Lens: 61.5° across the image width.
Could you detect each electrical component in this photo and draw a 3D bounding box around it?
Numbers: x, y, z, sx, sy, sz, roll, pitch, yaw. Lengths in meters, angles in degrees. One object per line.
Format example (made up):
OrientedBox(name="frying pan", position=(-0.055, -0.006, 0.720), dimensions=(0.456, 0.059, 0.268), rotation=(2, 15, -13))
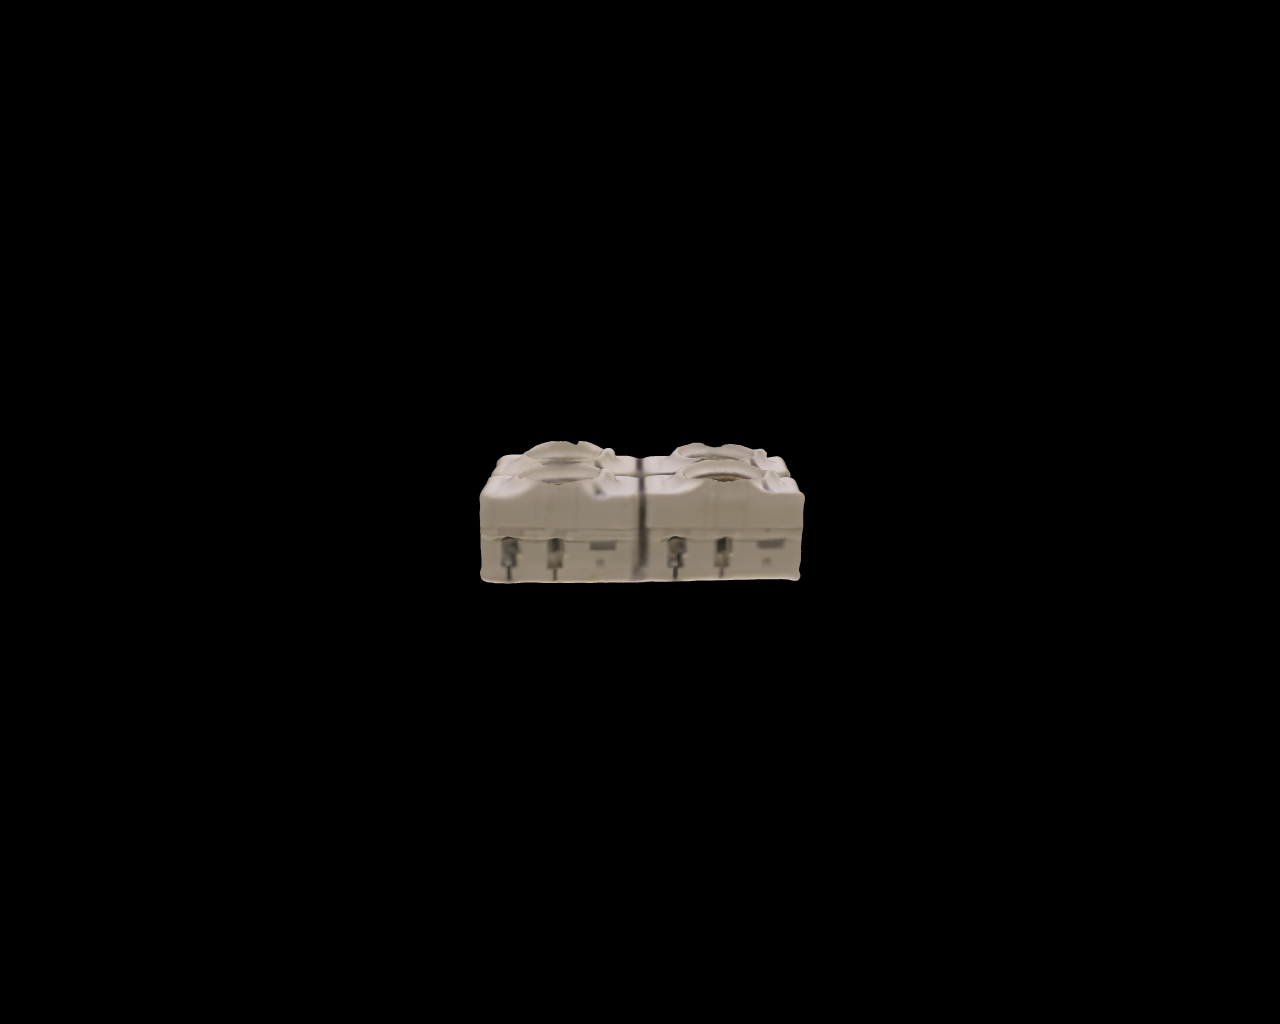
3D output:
OrientedBox(name="electrical component", position=(0.001, -0.003, 0.650), dimensions=(0.186, 0.060, 0.105), rotation=(0, 16, 0))
